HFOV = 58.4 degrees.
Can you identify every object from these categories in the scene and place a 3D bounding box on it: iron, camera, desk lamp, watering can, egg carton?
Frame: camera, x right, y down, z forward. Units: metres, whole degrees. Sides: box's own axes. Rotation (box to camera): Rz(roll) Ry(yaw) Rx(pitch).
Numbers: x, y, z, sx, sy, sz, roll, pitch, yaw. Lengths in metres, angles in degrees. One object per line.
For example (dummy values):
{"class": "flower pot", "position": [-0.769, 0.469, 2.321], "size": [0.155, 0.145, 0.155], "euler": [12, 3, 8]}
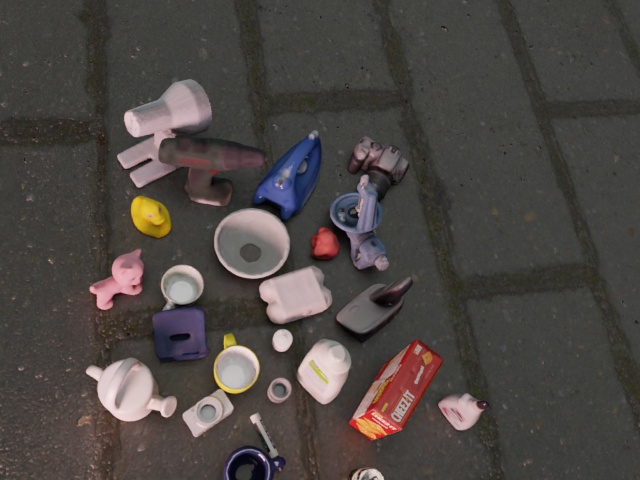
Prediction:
{"class": "iron", "position": [-0.053, -0.181, 1.352], "size": [0.118, 0.141, 0.258], "euler": [29, 64, 2]}
{"class": "camera", "position": [0.134, -0.170, 1.408], "size": [0.143, 0.100, 0.137], "euler": [28, 64, 2]}
{"class": "desk lamp", "position": [-0.349, -0.242, 1.278], "size": [0.203, 0.213, 0.118], "euler": [-34, 77, -22]}
{"class": "watering can", "position": [-0.351, 0.275, 1.065], "size": [0.173, 0.194, 0.101], "euler": [6, 66, -9]}
{"class": "egg carton", "position": [-0.052, 0.122, 1.261], "size": [0.150, 0.069, 0.107], "euler": [-18, 72, -18]}

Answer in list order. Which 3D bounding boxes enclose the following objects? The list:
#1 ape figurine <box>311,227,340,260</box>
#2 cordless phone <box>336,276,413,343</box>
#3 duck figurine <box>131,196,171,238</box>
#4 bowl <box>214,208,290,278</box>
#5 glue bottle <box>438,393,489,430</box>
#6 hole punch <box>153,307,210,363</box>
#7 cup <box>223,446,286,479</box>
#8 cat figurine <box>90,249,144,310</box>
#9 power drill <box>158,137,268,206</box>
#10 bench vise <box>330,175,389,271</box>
{"class": "ape figurine", "position": [0.012, 0.005, 1.312], "size": [0.076, 0.092, 0.078], "euler": [37, 65, 6]}
{"class": "cordless phone", "position": [0.122, 0.137, 1.226], "size": [0.148, 0.185, 0.094], "euler": [-39, 79, -23]}
{"class": "duck figurine", "position": [-0.375, -0.063, 1.266], "size": [0.078, 0.086, 0.104], "euler": [-39, 79, -23]}
{"class": "bowl", "position": [-0.153, 0.017, 1.283], "size": [0.167, 0.074, 0.167], "euler": [4, 66, -10]}
{"class": "glue bottle", "position": [0.304, 0.347, 1.178], "size": [0.037, 0.173, 0.078], "euler": [-37, 78, -23]}
{"class": "hole punch", "position": [-0.282, 0.194, 1.171], "size": [0.109, 0.091, 0.101], "euler": [-6, 68, -14]}
{"class": "cup", "position": [-0.126, 0.440, 1.094], "size": [0.118, 0.095, 0.091], "euler": [-12, 70, -16]}
{"class": "cat figurine", "position": [-0.414, 0.076, 1.180], "size": [0.128, 0.117, 0.067], "euler": [-31, 76, -22]}
{"class": "power drill", "position": [-0.236, -0.157, 1.267], "size": [0.230, 0.208, 0.075], "euler": [9, 65, -7]}
{"class": "bench vise", "position": [0.111, -0.044, 1.283], "size": [0.122, 0.219, 0.207], "euler": [-40, 79, -23]}
